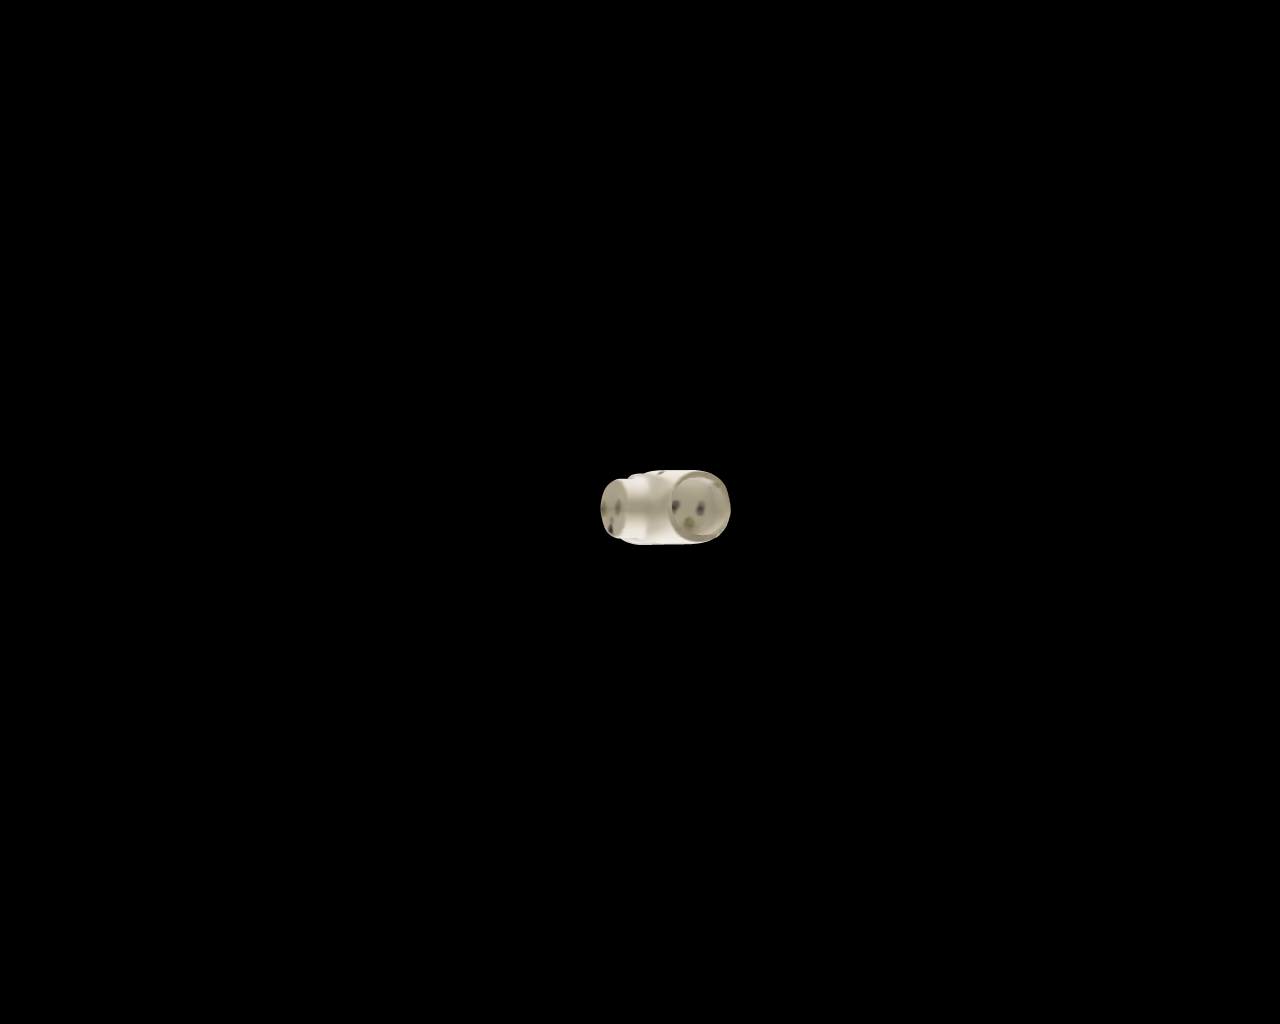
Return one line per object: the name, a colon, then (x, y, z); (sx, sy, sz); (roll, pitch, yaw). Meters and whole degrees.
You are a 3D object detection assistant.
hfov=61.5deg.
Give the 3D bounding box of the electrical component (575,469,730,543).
electrical component: (0.001, -0.003, 0.650); (0.079, 0.043, 0.077); (1, -2, -28)
